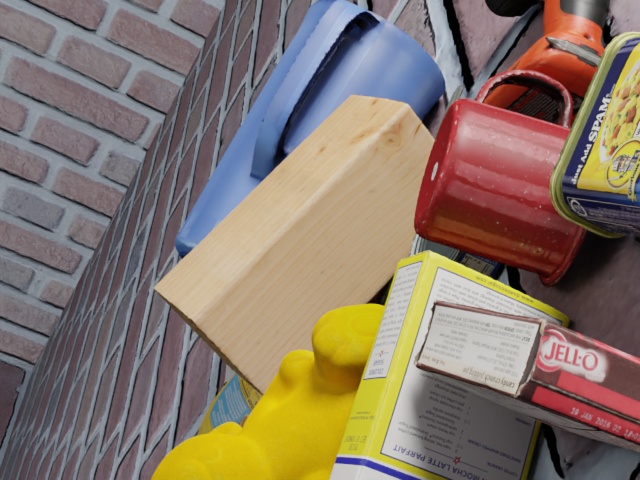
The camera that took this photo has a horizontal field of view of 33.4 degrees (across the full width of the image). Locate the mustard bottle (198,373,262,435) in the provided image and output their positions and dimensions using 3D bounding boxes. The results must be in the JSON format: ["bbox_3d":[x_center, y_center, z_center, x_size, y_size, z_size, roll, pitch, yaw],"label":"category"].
[{"bbox_3d":[-0.040,0.132,0.819,0.192,0.058,0.096,-49,38,12],"label":"mustard bottle"}]

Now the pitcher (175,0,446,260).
[{"bbox_3d":[-0.014,-0.069,0.863,0.242,0.149,0.145,-58,28,-12],"label":"pitcher"}]

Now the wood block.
[{"bbox_3d":[-0.005,0.001,0.757,0.206,0.090,0.090,-46,26,-10],"label":"wood block"}]

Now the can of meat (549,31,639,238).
[{"bbox_3d":[0.165,-0.049,0.502,0.102,0.057,0.084,-67,18,-1],"label":"can of meat"}]

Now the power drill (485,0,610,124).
[{"bbox_3d":[0.148,-0.150,0.699,0.185,0.057,0.187,134,154,-62],"label":"power drill"}]

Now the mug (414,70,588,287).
[{"bbox_3d":[0.105,-0.041,0.593,0.093,0.081,0.117,116,171,-79],"label":"mug"}]

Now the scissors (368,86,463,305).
[{"bbox_3d":[0.065,-0.023,0.857,0.096,0.016,0.201,-27,41,65],"label":"scissors"}]

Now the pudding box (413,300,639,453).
[{"bbox_3d":[0.105,0.061,0.477,0.039,0.090,0.114,-68,16,-8],"label":"pudding box"}]

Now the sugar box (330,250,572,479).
[{"bbox_3d":[0.061,0.105,0.549,0.176,0.093,0.048,-70,15,-14],"label":"sugar box"}]

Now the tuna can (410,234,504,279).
[{"bbox_3d":[0.094,-0.003,0.701,0.086,0.033,0.086,-57,18,30],"label":"tuna can"}]

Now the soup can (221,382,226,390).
[{"bbox_3d":[-0.067,0.178,0.895,0.069,0.068,0.102,-25,43,67],"label":"soup can"}]
